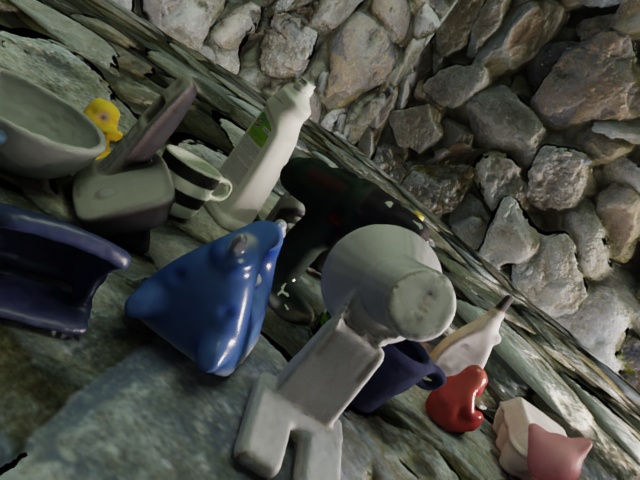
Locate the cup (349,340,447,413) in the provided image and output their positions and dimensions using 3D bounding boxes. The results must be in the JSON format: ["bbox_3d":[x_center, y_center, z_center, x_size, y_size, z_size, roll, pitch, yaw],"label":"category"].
[{"bbox_3d":[0.077,0.157,0.659,0.118,0.095,0.091,34,15,-10],"label":"cup"}]

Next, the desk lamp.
[{"bbox_3d":[0.036,0.094,0.521,0.118,0.213,0.203,34,14,-8],"label":"desk lamp"}]

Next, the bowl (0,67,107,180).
[{"bbox_3d":[-0.325,-0.116,0.622,0.168,0.074,0.167,34,15,-10],"label":"bowl"}]

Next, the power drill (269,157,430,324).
[{"bbox_3d":[0.007,0.003,0.751,0.229,0.208,0.076,45,17,30],"label":"power drill"}]

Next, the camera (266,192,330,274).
[{"bbox_3d":[-0.006,-0.012,0.985,0.144,0.100,0.136,29,16,-27],"label":"camera"}]

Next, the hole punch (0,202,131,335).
[{"bbox_3d":[-0.219,0.006,0.454,0.109,0.091,0.100,25,18,-37],"label":"hole punch"}]

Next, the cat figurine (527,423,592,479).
[{"bbox_3d":[0.289,0.290,0.687,0.067,0.117,0.127,24,19,-41],"label":"cat figurine"}]

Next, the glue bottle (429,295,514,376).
[{"bbox_3d":[0.245,0.155,0.897,0.078,0.173,0.037,35,14,-3],"label":"glue bottle"}]

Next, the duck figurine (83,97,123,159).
[{"bbox_3d":[-0.301,-0.149,0.757,0.104,0.086,0.078,42,15,22],"label":"duck figurine"}]

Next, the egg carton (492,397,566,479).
[{"bbox_3d":[0.300,0.290,0.809,0.107,0.069,0.150,37,14,2],"label":"egg carton"}]

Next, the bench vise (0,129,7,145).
[{"bbox_3d":[-0.263,-0.092,0.398,0.206,0.219,0.122,45,17,30],"label":"bench vise"}]

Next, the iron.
[{"bbox_3d":[-0.082,0.031,0.589,0.118,0.141,0.258,37,14,2],"label":"iron"}]

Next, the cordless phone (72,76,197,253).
[{"bbox_3d":[-0.193,-0.094,0.637,0.094,0.185,0.147,25,18,-38],"label":"cordless phone"}]

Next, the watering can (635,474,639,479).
[{"bbox_3d":[0.422,0.337,0.691,0.101,0.194,0.173,35,14,-7],"label":"watering can"}]

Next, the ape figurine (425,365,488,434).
[{"bbox_3d":[0.190,0.207,0.766,0.076,0.092,0.077,27,17,-33],"label":"ape figurine"}]
